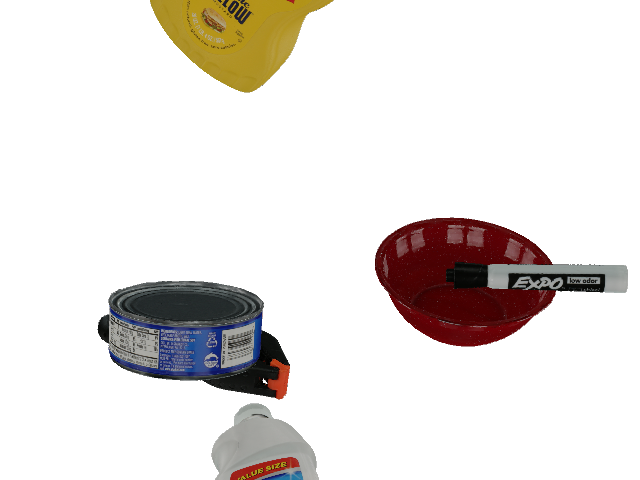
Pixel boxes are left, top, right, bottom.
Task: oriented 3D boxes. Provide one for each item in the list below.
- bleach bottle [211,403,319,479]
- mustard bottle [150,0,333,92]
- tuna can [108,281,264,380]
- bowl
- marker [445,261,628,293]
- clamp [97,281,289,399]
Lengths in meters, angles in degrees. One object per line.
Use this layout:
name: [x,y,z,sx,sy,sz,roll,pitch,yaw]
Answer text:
bleach bottle: [-0.043,0.203,0.731,0.102,0.068,0.251,-7,32,-6]
mustard bottle: [-0.028,-0.176,0.646,0.192,0.096,0.058,-41,5,48]
tuna can: [-0.075,0.049,0.595,0.086,0.034,0.086,3,12,-1]
bowl: [0.127,0.045,0.957,0.162,0.055,0.162,2,35,-2]
marker: [0.146,0.025,0.727,0.121,0.020,0.020,1,0,7]
clamp: [-0.089,0.082,0.905,0.172,0.039,0.120,22,34,24]
